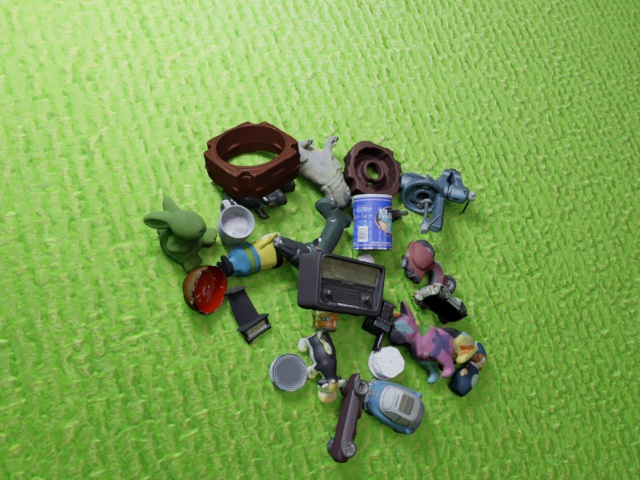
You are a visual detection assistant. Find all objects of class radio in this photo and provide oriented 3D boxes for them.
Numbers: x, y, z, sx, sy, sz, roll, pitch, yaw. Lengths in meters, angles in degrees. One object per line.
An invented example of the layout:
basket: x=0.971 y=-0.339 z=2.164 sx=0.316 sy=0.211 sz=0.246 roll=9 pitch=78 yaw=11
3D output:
radio: x=0.053 y=0.109 z=1.271 sx=0.229 sy=0.073 sz=0.131 roll=14 pitch=78 yaw=-40

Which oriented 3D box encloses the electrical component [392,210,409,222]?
electrical component: x=0.191 y=-0.064 z=1.464 sx=0.094 sy=0.063 sz=0.021 roll=-5 pitch=75 yaw=-21

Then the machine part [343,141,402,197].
machine part: x=0.144 y=-0.186 z=1.493 sx=0.179 sy=0.056 sz=0.179 roll=7 pitch=70 yaw=-21

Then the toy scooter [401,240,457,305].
toy scooter: x=0.276 y=0.096 z=1.439 sx=0.135 sy=0.075 sz=0.184 roll=-38 pitch=93 yaw=-26

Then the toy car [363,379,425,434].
toy car: x=0.190 y=0.394 z=1.288 sx=0.161 sy=0.103 sz=0.109 roll=31 pitch=63 yaw=-11

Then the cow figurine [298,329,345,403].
cow figurine: x=0.014 y=0.295 z=1.256 sx=0.068 sy=0.098 sz=0.167 roll=-12 pitch=77 yaw=-30

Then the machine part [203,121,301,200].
machine part: x=-0.164 y=-0.200 z=1.312 sx=0.201 sy=0.087 sz=0.202 roll=-35 pitch=52 yaw=-28

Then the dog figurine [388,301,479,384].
dog figurine: x=0.274 y=0.242 z=1.371 sx=0.191 sy=0.108 sz=0.219 roll=-33 pitch=84 yaw=-26

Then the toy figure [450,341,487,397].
toy figure: x=0.396 y=0.337 z=1.410 sx=0.058 sy=0.064 sz=0.154 roll=35 pitch=67 yaw=11

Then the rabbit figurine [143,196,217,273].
rabbit figurine: x=-0.303 y=-0.029 z=1.204 sx=0.159 sy=0.170 sz=0.121 roll=41 pitch=63 yaw=-5

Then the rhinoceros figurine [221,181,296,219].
rhinoceros figurine: x=-0.151 y=-0.113 z=1.350 sx=0.190 sy=0.073 sz=0.112 roll=-13 pitch=64 yaw=-20

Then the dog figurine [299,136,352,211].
dog figurine: x=-0.010 y=-0.164 z=1.412 sx=0.172 sy=0.121 sz=0.190 roll=-7 pitch=92 yaw=10

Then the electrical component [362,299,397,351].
electrical component: x=0.142 y=0.214 z=1.347 sx=0.048 sy=0.075 sz=0.119 roll=30 pitch=67 yaw=-11

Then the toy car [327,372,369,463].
toy car: x=0.069 y=0.410 z=1.243 sx=0.053 sy=0.089 sz=0.202 roll=22 pitch=64 yaw=-12

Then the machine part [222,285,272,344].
machine part: x=-0.170 y=0.167 z=1.248 sx=0.084 sy=0.039 sz=0.138 roll=-34 pitch=109 yaw=-20

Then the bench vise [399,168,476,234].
bench vise: x=0.320 y=-0.101 z=1.484 sx=0.224 sy=0.128 sz=0.241 roll=21 pitch=48 yaw=-5

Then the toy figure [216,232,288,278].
toy figure: x=-0.154 y=0.043 z=1.289 sx=0.180 sy=0.082 sz=0.089 roll=-25 pitch=102 yaw=-33

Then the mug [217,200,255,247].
mug: x=-0.212 y=-0.034 z=1.276 sx=0.081 sy=0.107 sz=0.109 roll=-28 pitch=80 yaw=-27

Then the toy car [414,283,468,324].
toy car: x=0.315 y=0.163 z=1.386 sx=0.201 sy=0.073 sz=0.056 roll=36 pitch=38 yaw=-41

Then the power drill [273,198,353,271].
power drill: x=-0.003 y=-0.004 z=1.329 sx=0.231 sy=0.086 sz=0.207 roll=42 pitch=48 yaw=-30
